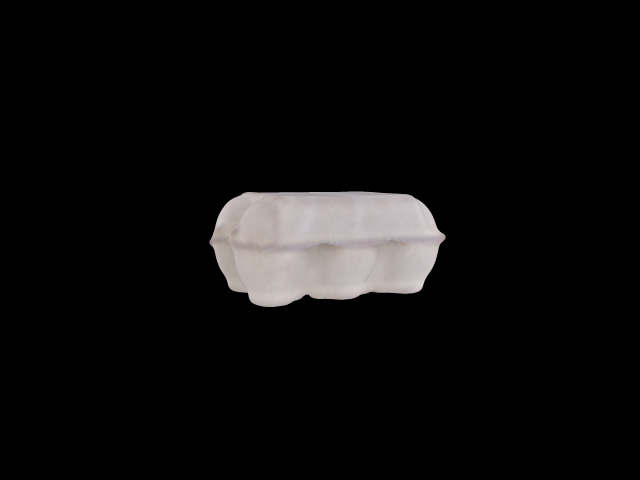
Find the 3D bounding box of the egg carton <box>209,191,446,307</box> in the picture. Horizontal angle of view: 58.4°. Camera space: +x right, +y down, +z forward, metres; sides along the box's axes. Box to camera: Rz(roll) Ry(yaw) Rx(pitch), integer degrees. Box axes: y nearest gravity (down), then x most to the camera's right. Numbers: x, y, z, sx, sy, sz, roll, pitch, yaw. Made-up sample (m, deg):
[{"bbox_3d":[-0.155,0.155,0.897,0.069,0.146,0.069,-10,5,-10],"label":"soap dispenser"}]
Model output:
[{"bbox_3d":[0.004,0.001,0.400,0.151,0.069,0.107,-3,7,-26],"label":"egg carton"}]
